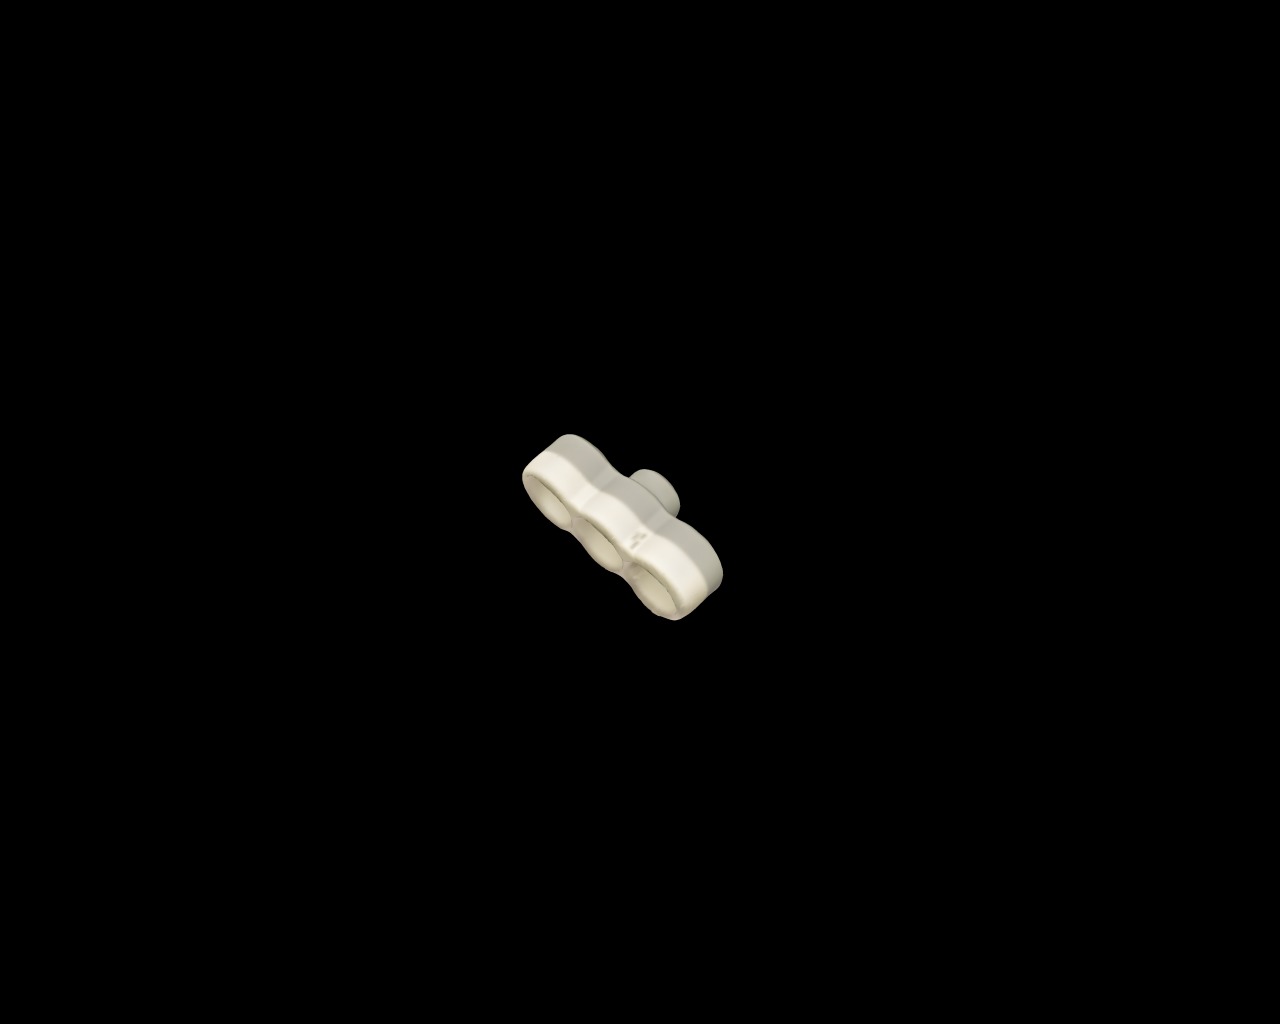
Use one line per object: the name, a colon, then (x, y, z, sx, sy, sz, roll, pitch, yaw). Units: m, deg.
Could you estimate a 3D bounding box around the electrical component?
electrical component: (0.001, -0.003, 0.650, 0.138, 0.074, 0.052, 39, -24, 22)
